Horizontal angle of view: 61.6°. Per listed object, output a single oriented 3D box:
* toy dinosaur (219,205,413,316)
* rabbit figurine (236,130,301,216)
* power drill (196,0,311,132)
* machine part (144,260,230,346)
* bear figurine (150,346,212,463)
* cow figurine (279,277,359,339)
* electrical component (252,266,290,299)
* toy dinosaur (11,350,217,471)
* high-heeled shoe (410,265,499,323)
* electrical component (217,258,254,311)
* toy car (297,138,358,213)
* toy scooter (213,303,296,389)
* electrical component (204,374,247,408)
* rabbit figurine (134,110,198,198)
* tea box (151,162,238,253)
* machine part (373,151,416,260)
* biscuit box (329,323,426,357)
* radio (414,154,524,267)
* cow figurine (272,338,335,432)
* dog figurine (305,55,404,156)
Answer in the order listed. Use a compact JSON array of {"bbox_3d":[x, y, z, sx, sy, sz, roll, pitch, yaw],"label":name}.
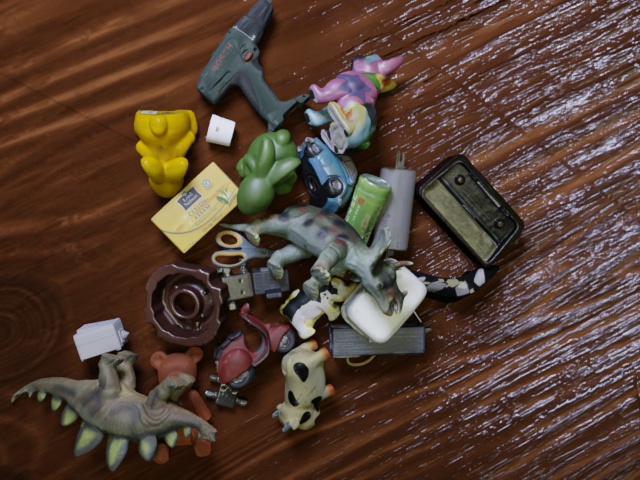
[{"bbox_3d":[-0.006,-0.002,1.041,0.405,0.131,0.192,33,55,29],"label":"toy dinosaur"},{"bbox_3d":[-0.096,-0.120,1.027,0.121,0.159,0.170,31,49,-14],"label":"rabbit figurine"},{"bbox_3d":[-0.116,-0.332,1.072,0.207,0.086,0.232,44,90,-12],"label":"power drill"},{"bbox_3d":[-0.266,0.127,1.083,0.179,0.056,0.179,2,98,11],"label":"machine part"},{"bbox_3d":[-0.282,0.324,1.085,0.120,0.132,0.195,-3,101,-12],"label":"bear figurine"},{"bbox_3d":[0.001,0.125,1.135,0.167,0.068,0.098,-38,93,-4],"label":"cow figurine"},{"bbox_3d":[-0.101,0.083,1.090,0.075,0.119,0.047,-7,96,-4],"label":"electrical component"},{"bbox_3d":[-0.397,0.315,1.023,0.472,0.105,0.198,12,81,22],"label":"toy dinosaur"},{"bbox_3d":[0.256,0.074,1.165,0.249,0.086,0.145,-29,81,-13],"label":"high-heeled shoe"},{"bbox_3d":[-0.182,0.093,1.119,0.078,0.045,0.102,-17,98,-19],"label":"electrical component"},{"bbox_3d":[0.020,-0.136,1.103,0.103,0.109,0.161,-23,84,-28],"label":"toy car"},{"bbox_3d":[-0.152,0.212,1.115,0.184,0.075,0.135,-36,100,-9],"label":"toy scooter"},{"bbox_3d":[-0.196,0.321,1.147,0.094,0.021,0.063,18,92,-8],"label":"electrical component"},{"bbox_3d":[-0.294,-0.160,1.042,0.122,0.162,0.173,-2,113,-19],"label":"rabbit figurine"},{"bbox_3d":[-0.242,-0.066,1.084,0.169,0.068,0.098,-44,99,-1],"label":"tea box"},{"bbox_3d":[0.156,-0.064,1.130,0.079,0.079,0.243,7,94,-8],"label":"machine part"},{"bbox_3d":[0.122,0.210,1.141,0.203,0.059,0.062,0,91,-6],"label":"biscuit box"},{"bbox_3d":[0.318,-0.066,1.152,0.131,0.073,0.229,-44,100,-1],"label":"radio"},{"bbox_3d":[-0.039,0.316,1.123,0.127,0.086,0.194,-17,117,-23],"label":"cow figurine"},{"bbox_3d":[0.090,-0.280,1.067,0.219,0.108,0.192,-30,66,-19],"label":"dog figurine"}]
